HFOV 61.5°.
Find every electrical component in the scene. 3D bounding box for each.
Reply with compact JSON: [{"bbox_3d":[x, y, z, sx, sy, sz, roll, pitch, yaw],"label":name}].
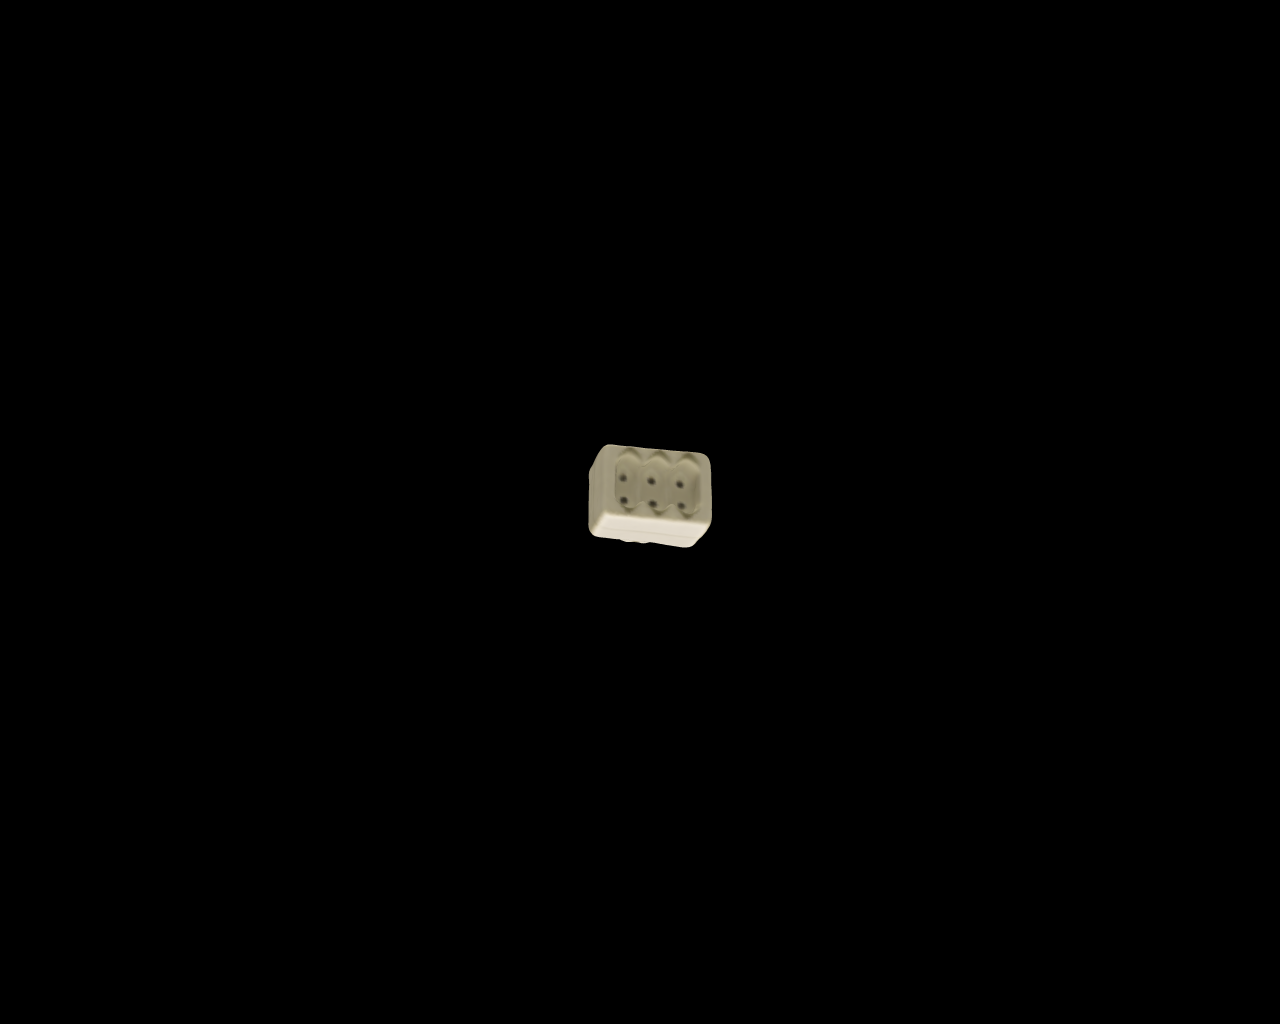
[{"bbox_3d":[0.001,-0.003,0.650,0.066,0.047,0.076,6,-23,-14],"label":"electrical component"}]
